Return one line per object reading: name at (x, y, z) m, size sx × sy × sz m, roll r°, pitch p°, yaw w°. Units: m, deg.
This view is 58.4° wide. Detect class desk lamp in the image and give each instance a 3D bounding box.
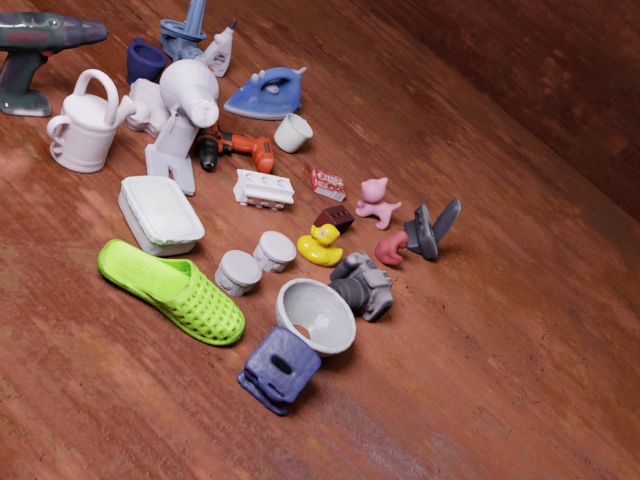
desk lamp at (-0.276, -0.239, 1.184) m, size 0.118 × 0.213 × 0.203 m, roll 10°, pitch 43°, yaw -33°

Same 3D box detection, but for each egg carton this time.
egg carton at (-0.378, -0.298, 1.289) m, size 0.107 × 0.069 × 0.150 m, roll 16°, pitch 40°, yaw -27°

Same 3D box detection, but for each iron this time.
iron at (-0.142, -0.416, 1.567) m, size 0.118 × 0.141 × 0.259 m, roll 48°, pitch 36°, yaw 16°

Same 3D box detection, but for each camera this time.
camera at (0.074, 0.094, 1.205) m, size 0.137 × 0.100 × 0.143 m, roll -3°, pitch 51°, yaw -43°

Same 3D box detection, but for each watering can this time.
watering can at (-0.422, -0.231, 1.065) m, size 0.101 × 0.194 × 0.173 m, roll 32°, pitch 35°, yaw -7°

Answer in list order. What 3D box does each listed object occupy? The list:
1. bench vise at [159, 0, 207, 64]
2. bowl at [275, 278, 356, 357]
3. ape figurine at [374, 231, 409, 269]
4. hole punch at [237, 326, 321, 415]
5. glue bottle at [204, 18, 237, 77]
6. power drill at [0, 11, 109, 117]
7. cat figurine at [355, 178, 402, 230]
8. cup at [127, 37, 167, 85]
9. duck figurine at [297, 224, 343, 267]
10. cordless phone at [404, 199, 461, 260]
bench vise at (-0.324, -0.536, 1.478) m, size 0.207 × 0.219 × 0.122 m, roll 47°, pitch 36°, yaw 14°
bowl at (-0.020, 0.158, 1.075) m, size 0.168 × 0.074 × 0.167 m, roll 23°, pitch 37°, yaw -19°
ape figurine at (0.183, 0.016, 1.398) m, size 0.076 × 0.092 × 0.078 m, roll 29°, pitch 36°, yaw -11°
hole punch at (-0.066, 0.216, 0.953) m, size 0.108 × 0.091 × 0.101 m, roll 39°, pitch 35°, yaw 2°
glue bottle at (-0.266, -0.526, 1.557) m, size 0.078 × 0.173 × 0.037 m, roll -4°, pitch 52°, yaw -43°
power drill at (-0.534, -0.337, 1.077) m, size 0.230 × 0.208 × 0.075 m, roll -7°, pitch 54°, yaw -45°
cat figurine at (0.150, -0.106, 1.487) m, size 0.128 × 0.117 × 0.067 m, roll 30°, pitch 35°, yaw -9°
cup at (-0.426, -0.415, 1.360) m, size 0.092 × 0.095 × 0.117 m, roll -6°, pitch 53°, yaw -44°
duck figurine at (0.012, 0.005, 1.267) m, size 0.105 × 0.086 × 0.077 m, roll 26°, pitch 36°, yaw -15°
cordless phone at (0.309, -0.053, 1.505) m, size 0.094 × 0.185 × 0.147 m, roll 21°, pitch 38°, yaw -21°
